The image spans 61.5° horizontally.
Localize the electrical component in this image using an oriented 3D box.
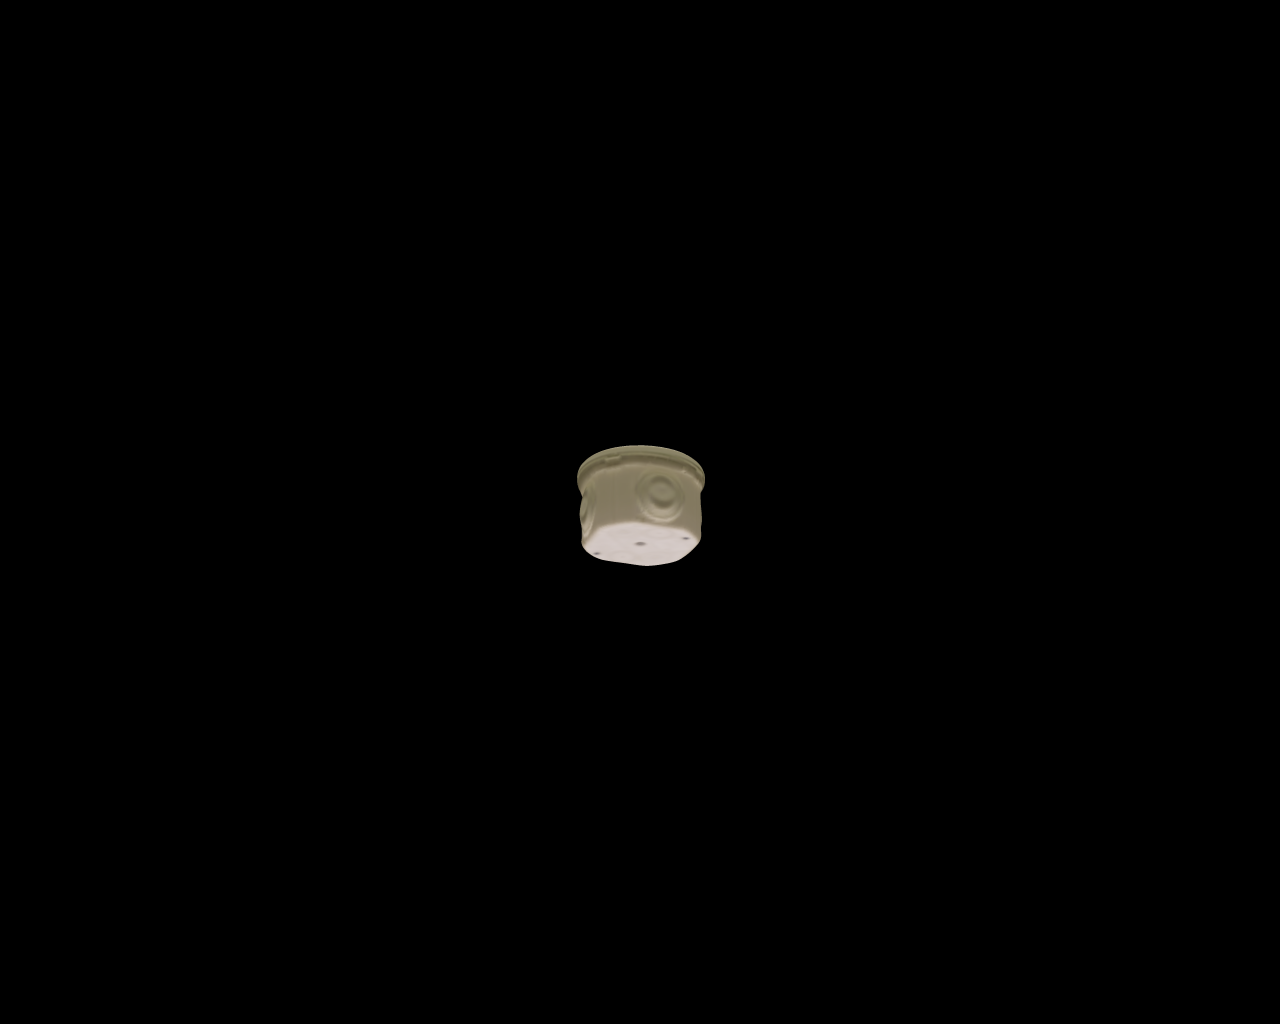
[{"bbox_3d":[0.001,-0.003,0.650,0.080,0.051,0.080,0,-24,0],"label":"electrical component"}]
